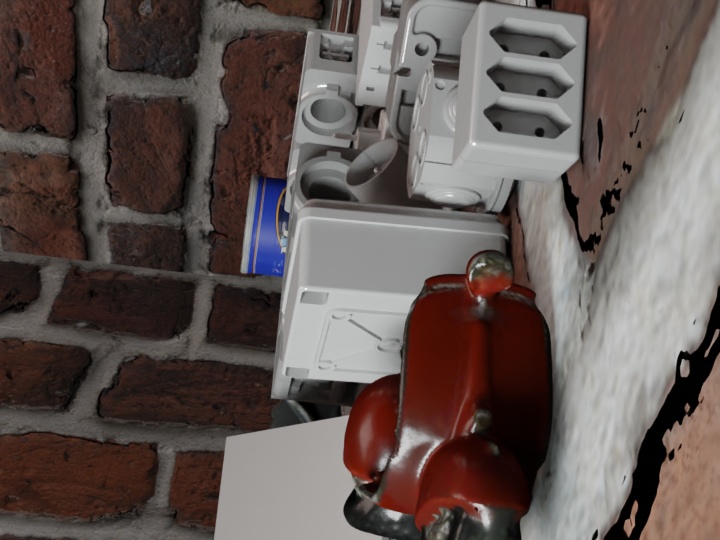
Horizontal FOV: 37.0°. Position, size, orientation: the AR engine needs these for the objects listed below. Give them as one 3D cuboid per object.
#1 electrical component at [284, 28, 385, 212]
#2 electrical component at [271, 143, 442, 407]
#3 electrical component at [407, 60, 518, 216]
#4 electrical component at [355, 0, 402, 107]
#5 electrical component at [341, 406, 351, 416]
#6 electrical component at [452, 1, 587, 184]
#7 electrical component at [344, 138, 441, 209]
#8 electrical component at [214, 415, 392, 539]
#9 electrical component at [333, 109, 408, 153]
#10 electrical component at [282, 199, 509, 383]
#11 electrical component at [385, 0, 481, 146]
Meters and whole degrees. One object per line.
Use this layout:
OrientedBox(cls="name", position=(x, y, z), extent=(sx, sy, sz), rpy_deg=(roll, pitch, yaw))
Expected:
OrientedBox(cls="electrical component", position=(-0.007, -0.122, 0.985), extent=(0.186, 0.105, 0.060), rpy_deg=(104, 171, -52))
OrientedBox(cls="electrical component", position=(0.000, 0.000, 0.763), extent=(0.060, 0.105, 0.186), rpy_deg=(105, 170, -55))
OrientedBox(cls="electrical component", position=(0.056, -0.070, 0.565), extent=(0.080, 0.051, 0.080), rpy_deg=(-173, 90, -84))
OrientedBox(cls="electrical component", position=(0.036, -0.215, 0.883), extent=(0.089, 0.062, 0.150), rpy_deg=(105, 170, -55))
OrientedBox(cls="electrical component", position=(0.012, 0.117, 0.817), extent=(0.062, 0.048, 0.048), rpy_deg=(-105, 22, -58))
OrientedBox(cls="electrical component", position=(0.066, -0.072, 0.482), extent=(0.076, 0.047, 0.065), rpy_deg=(121, 155, -77))
OrientedBox(cls="electrical component", position=(0.031, -0.043, 0.705), extent=(0.043, 0.081, 0.043), rpy_deg=(-32, 31, 21))
OrientedBox(cls="electrical component", position=(-0.016, 0.150, 0.650), extent=(0.186, 0.060, 0.105), rpy_deg=(-20, 60, 52))
OrientedBox(cls="electrical component", position=(0.015, -0.096, 0.876), extent=(0.047, 0.077, 0.065), rpy_deg=(-102, 20, -72))
OrientedBox(cls="electrical component", position=(0.015, 0.016, 0.578), extent=(0.108, 0.109, 0.056), rpy_deg=(106, 167, -59))
OrientedBox(cls="electrical component", position=(0.049, -0.133, 0.695), extent=(0.059, 0.054, 0.095), rpy_deg=(-95, 13, -64))
